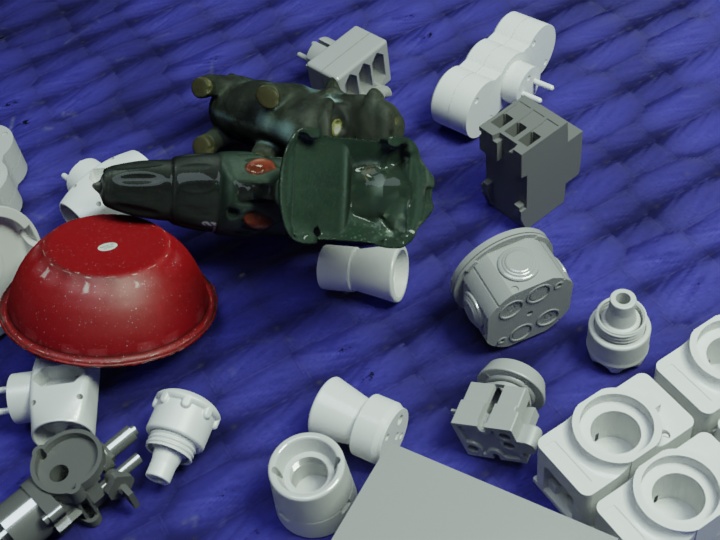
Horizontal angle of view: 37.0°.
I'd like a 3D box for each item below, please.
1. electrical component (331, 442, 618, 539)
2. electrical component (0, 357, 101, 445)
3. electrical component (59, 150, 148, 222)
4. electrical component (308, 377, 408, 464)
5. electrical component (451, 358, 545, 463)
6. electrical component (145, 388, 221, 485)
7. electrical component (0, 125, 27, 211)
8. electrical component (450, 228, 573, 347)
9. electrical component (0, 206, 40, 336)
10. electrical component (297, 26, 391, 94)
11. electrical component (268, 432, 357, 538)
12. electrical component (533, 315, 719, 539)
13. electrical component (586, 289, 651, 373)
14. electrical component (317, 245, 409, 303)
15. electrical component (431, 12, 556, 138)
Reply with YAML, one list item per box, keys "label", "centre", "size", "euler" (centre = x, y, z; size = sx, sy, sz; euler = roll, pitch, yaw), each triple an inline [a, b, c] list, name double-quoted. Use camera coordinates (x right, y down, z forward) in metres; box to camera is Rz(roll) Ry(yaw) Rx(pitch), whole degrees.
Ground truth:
- label: "electrical component"
  centre: [0.065, 0.180, 0.643]
  size: [0.150, 0.061, 0.089]
  euler: [20, 56, 23]
- label: "electrical component"
  centre: [-0.228, 0.090, 0.773]
  size: [0.079, 0.043, 0.077]
  euler: [-8, 50, 1]
- label: "electrical component"
  centre: [-0.220, -0.069, 0.905]
  size: [0.079, 0.043, 0.077]
  euler: [33, 61, 30]
- label: "electrical component"
  centre: [-0.001, 0.102, 0.729]
  size: [0.055, 0.045, 0.045]
  euler: [20, 56, 23]
- label: "electrical component"
  centre: [0.096, 0.093, 0.720]
  size: [0.066, 0.048, 0.055]
  euler: [3, 49, 34]
- label: "electrical component"
  centre: [-0.127, 0.116, 0.738]
  size: [0.048, 0.048, 0.062]
  euler: [11, 59, 17]
- label: "electrical component"
  centre: [-0.322, -0.075, 0.905]
  size: [0.052, 0.073, 0.138]
  euler: [-8, 50, 2]
- label: "electrical component"
  centre: [0.109, 0.012, 0.767]
  size: [0.080, 0.080, 0.051]
  euler: [-22, 56, -10]
- label: "electrical component"
  centre: [-0.305, -0.003, 0.824]
  size: [0.060, 0.108, 0.108]
  euler: [17, 54, 28]
- label: "electrical component"
  centre: [-0.023, -0.186, 0.972]
  size: [0.077, 0.047, 0.066]
  euler: [33, 62, 30]
- label: "electrical component"
  centre: [-0.032, 0.139, 0.701]
  size: [0.055, 0.047, 0.055]
  euler: [-4, 50, 5]
- label: "electrical component"
  centre: [0.217, 0.108, 0.683]
  size: [0.186, 0.060, 0.105]
  euler: [-30, 52, -16]
- label: "electrical component"
  centre: [0.180, 0.039, 0.745]
  size: [0.043, 0.062, 0.043]
  euler: [-4, 50, 5]
- label: "electrical component"
  centre: [0.000, 0.000, 0.818]
  size: [0.065, 0.044, 0.044]
  euler: [5, 51, 19]
- label: "electrical component"
  centre: [0.130, -0.163, 0.928]
  size: [0.074, 0.052, 0.138]
  euler: [29, 60, 28]
